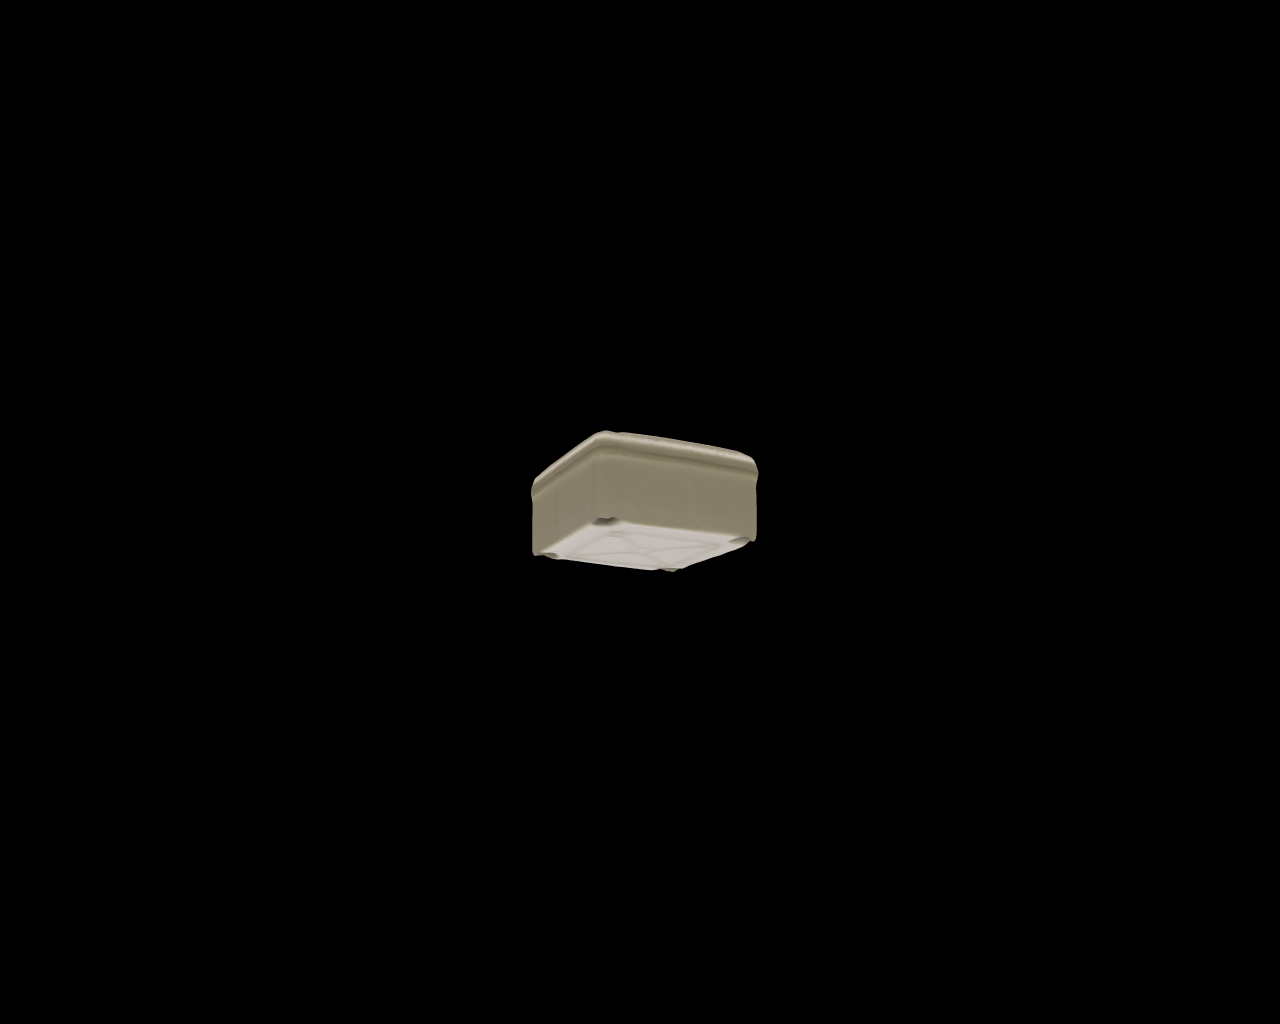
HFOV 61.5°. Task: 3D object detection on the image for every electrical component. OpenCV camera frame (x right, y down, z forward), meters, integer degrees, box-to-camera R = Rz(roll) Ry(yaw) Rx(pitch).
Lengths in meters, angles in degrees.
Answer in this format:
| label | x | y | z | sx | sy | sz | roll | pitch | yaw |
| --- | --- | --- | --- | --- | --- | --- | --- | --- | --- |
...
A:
| label | x | y | z | sx | sy | sz | roll | pitch | yaw |
| --- | --- | --- | --- | --- | --- | --- | --- | --- | --- |
| electrical component | 0.001 | -0.003 | 0.650 | 0.109 | 0.056 | 0.108 | 8 | -18 | -27 |
